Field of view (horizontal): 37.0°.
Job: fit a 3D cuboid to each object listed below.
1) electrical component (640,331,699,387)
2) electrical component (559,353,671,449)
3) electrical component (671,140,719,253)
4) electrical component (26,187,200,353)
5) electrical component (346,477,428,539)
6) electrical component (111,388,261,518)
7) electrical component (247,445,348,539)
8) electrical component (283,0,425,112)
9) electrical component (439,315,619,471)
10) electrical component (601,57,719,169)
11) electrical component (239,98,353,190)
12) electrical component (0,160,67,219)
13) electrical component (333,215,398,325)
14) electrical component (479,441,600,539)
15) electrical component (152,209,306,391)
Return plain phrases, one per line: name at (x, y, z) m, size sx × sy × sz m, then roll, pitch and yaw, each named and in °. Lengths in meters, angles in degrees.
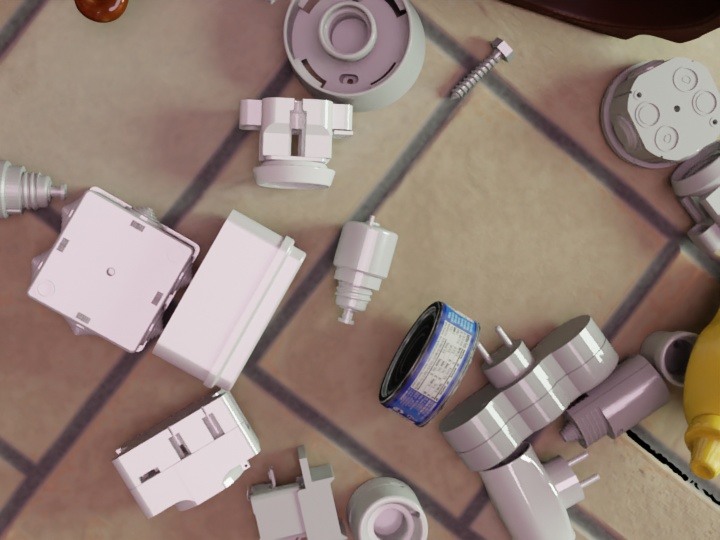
electrical component at (0.234, 0.064, 0.799) m, size 0.040 × 0.046 × 0.040 m, roll 0°, pitch 92°, yaw -7°
electrical component at (0.183, 0.102, 0.796) m, size 0.081 × 0.043 × 0.043 m, roll -33°, pitch 96°, yaw -5°
electrical component at (0.268, -0.060, 0.795) m, size 0.078 × 0.058 × 0.057 m, roll -40°, pitch 99°, yaw -4°
electrical component at (-0.170, 0.000, 0.743) m, size 0.100 × 0.048 × 0.099 m, roll 30°, pitch 88°, yaw -8°
electrical component at (0.020, 0.182, 0.775) m, size 0.055 × 0.047 × 0.055 m, roll 0°, pitch 92°, yaw -8°
electrical component at (-0.119, 0.130, 0.753) m, size 0.089 × 0.050 × 0.055 m, roll -30°, pitch 96°, yaw -5°
electrical component at (-0.046, 0.172, 0.769) m, size 0.064 × 0.042 × 0.081 m, roll -13°, pitch 93°, yaw -4°
electrical component at (-0.005, -0.164, 0.763) m, size 0.099 × 0.064 × 0.099 m, roll 0°, pitch 91°, yaw 6°
electrical component at (0.113, 0.075, 0.781) m, size 0.138 × 0.052 × 0.073 m, roll -37°, pitch 96°, yaw -5°
electrical component at (0.222, -0.115, 0.789) m, size 0.080 × 0.051 × 0.080 m, roll 0°, pitch 92°, yaw -7°
electrical component at (-0.045, -0.087, 0.752) m, size 0.078 × 0.058 × 0.057 m, roll 2°, pitch 89°, yaw -7°
electrical component at (-0.242, -0.055, 0.735) m, size 0.078 × 0.040 × 0.040 m, roll 2°, pitch 92°, yaw -8°
electrical component at (0.000, 0.000, 0.769) m, size 0.040 × 0.040 × 0.078 m, roll 15°, pitch 90°, yaw -8°
electrical component at (0.138, 0.162, 0.792) m, size 0.079 × 0.043 × 0.077 m, roll -27°, pitch 95°, yaw -6°
electrical component at (-0.088, 0.021, 0.740) m, size 0.057 × 0.078 × 0.113 m, roll 29°, pitch 88°, yaw -5°
